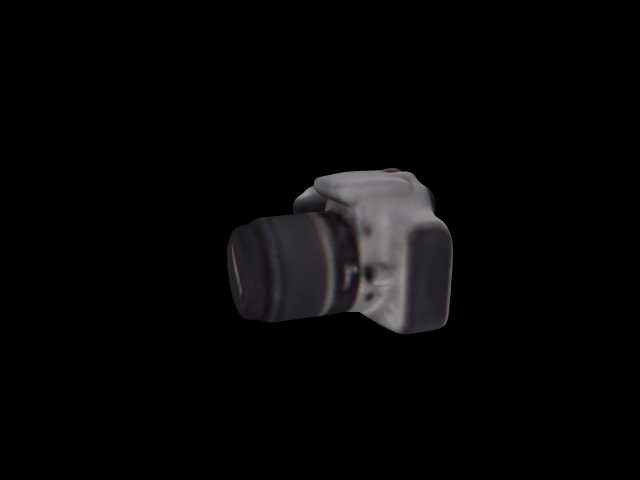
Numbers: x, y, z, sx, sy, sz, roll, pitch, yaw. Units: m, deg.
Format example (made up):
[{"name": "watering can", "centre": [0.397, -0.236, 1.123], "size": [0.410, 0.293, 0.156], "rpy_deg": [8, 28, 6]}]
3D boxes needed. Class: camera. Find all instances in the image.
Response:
[{"name": "camera", "centre": [0.004, 0.001, 0.400], "size": [0.137, 0.101, 0.142], "rpy_deg": [-6, 15, -22]}]
